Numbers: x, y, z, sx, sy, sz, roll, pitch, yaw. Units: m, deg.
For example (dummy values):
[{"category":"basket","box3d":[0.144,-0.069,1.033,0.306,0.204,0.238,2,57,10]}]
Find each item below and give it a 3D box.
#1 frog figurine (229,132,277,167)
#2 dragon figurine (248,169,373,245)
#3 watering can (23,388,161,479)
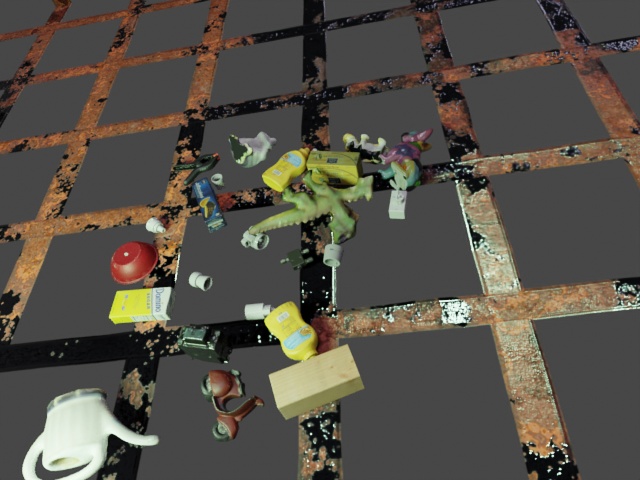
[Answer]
[{"category":"frog figurine","box3d":[-0.237,-0.327,1.854,0.138,0.121,0.161,17,22,34]},{"category":"dragon figurine","box3d":[0.005,-0.080,1.587,0.415,0.119,0.245,-42,63,-19]},{"category":"watering can","box3d":[-0.563,0.472,1.276,0.348,0.101,0.229,-20,50,-1]}]
